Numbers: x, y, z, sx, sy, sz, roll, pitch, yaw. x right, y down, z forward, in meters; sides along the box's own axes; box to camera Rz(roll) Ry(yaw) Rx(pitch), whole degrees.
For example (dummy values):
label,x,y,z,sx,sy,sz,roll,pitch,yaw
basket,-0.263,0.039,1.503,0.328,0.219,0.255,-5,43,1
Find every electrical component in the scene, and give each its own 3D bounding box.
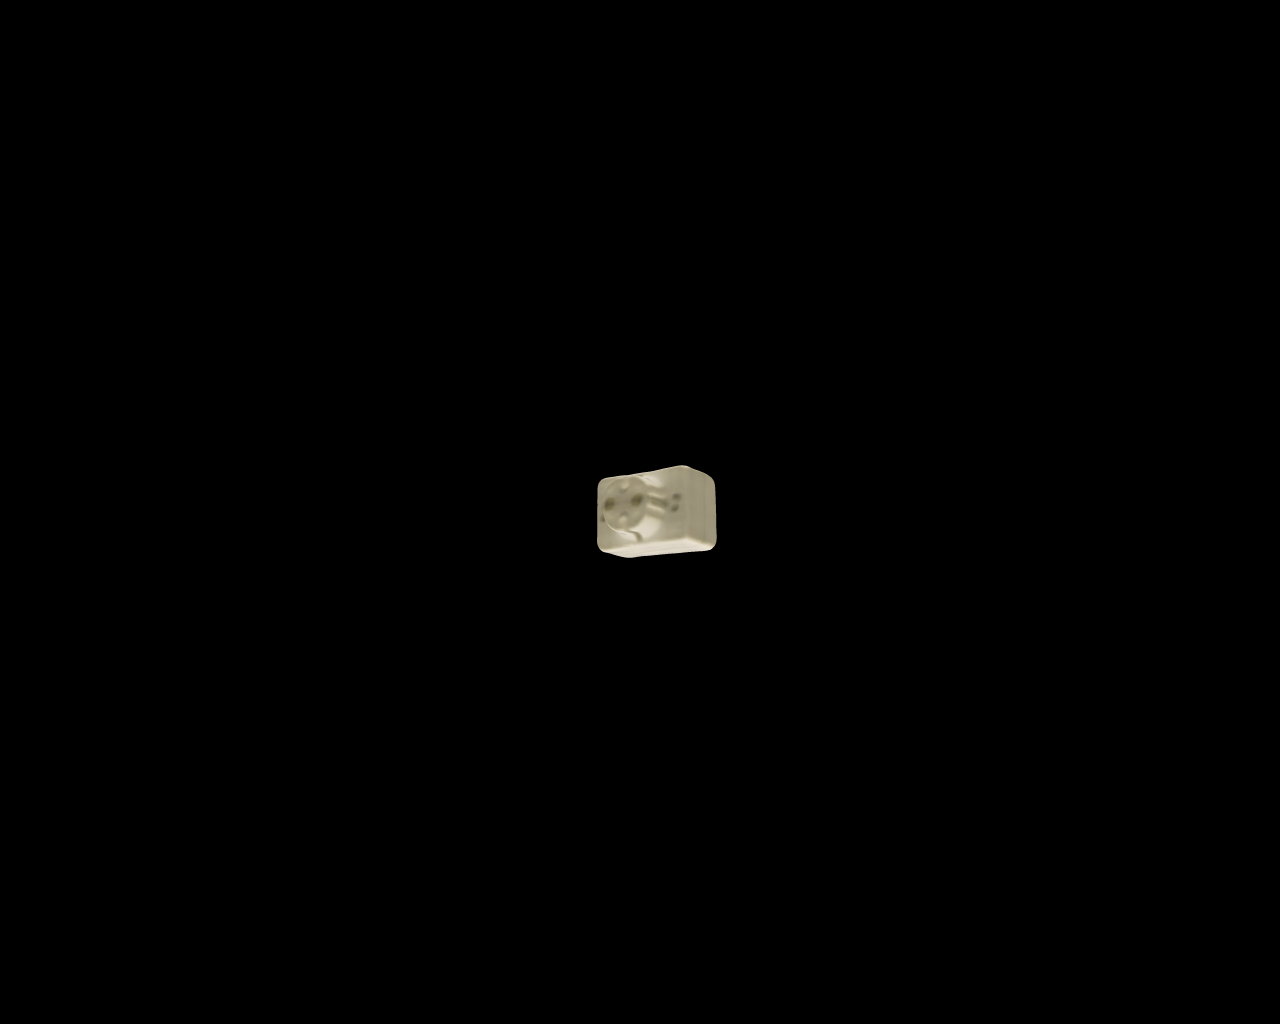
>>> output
label,x,y,z,sx,sy,sz,roll,pitch,yaw
electrical component,0.001,-0.003,0.650,0.065,0.047,0.077,-7,-14,31
